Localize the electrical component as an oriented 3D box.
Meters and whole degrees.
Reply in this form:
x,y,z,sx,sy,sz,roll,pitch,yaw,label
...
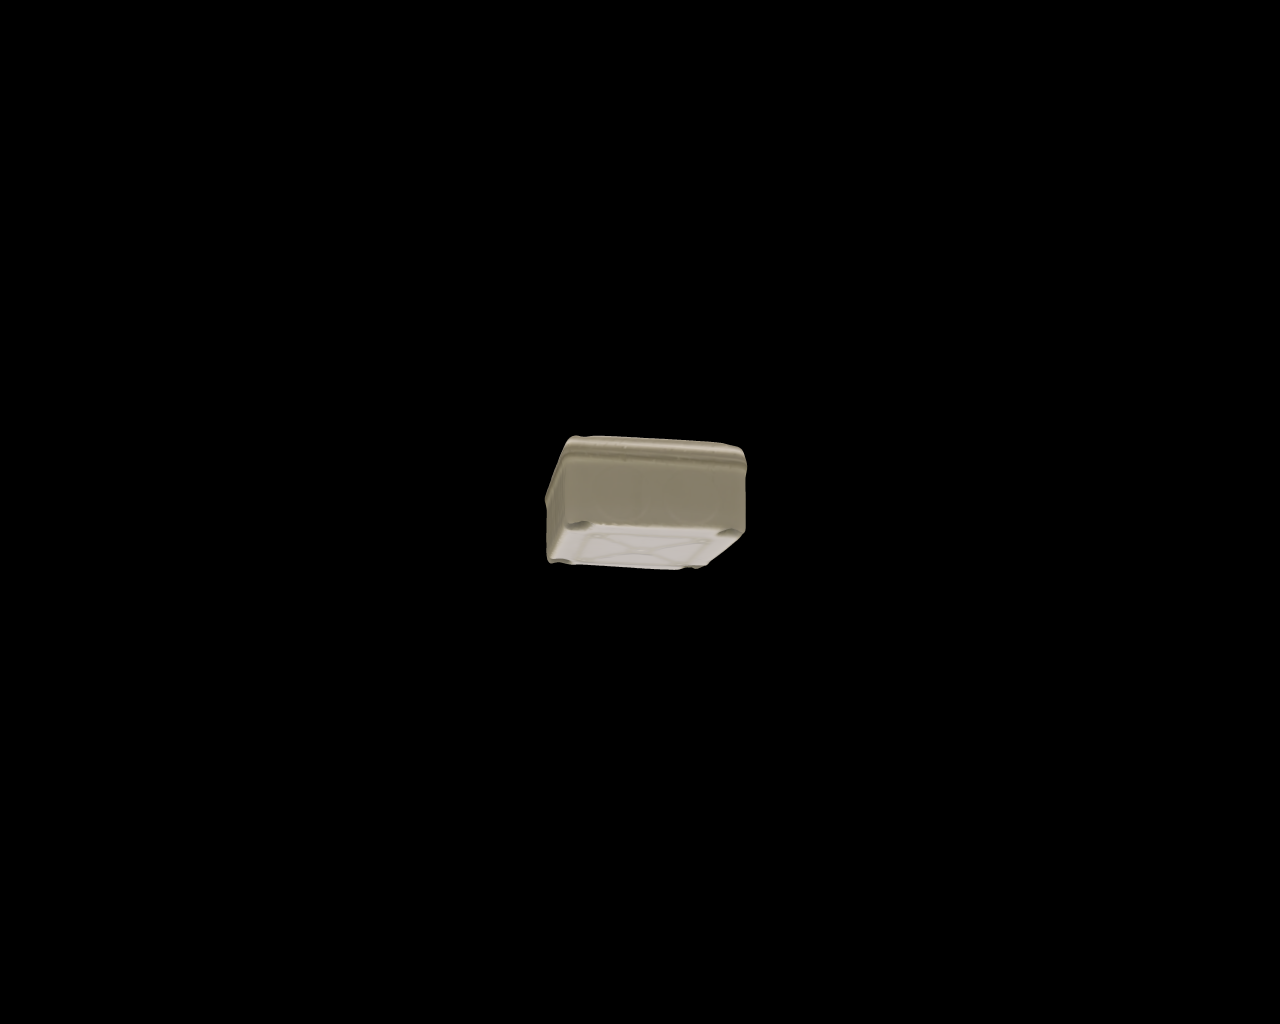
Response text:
x,y,z,sx,sy,sz,roll,pitch,yaw,label
0.001,-0.003,0.650,0.109,0.056,0.108,3,-16,-11,electrical component
